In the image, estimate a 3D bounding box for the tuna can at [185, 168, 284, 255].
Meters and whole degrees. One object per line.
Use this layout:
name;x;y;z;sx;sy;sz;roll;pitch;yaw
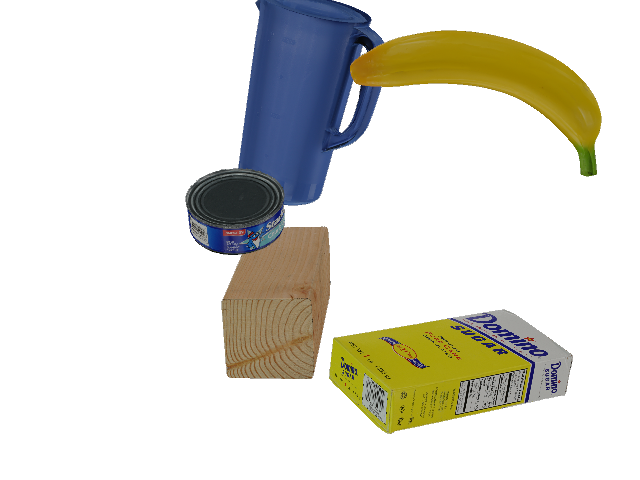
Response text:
tuna can;-0.074;-0.025;0.932;0.086;0.034;0.086;-1;38;0

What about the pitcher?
pitcher;-0.020;-0.166;1.283;0.145;0.243;0.149;6;23;-15

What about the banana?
banana;0.121;-0.110;0.751;0.197;0.069;0.037;21;-2;-8

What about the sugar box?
sugar box;0.106;0.102;0.865;0.175;0.048;0.093;-10;27;-27

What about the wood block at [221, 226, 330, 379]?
wood block;-0.042;0.062;1.148;0.091;0.090;0.206;0;21;5
